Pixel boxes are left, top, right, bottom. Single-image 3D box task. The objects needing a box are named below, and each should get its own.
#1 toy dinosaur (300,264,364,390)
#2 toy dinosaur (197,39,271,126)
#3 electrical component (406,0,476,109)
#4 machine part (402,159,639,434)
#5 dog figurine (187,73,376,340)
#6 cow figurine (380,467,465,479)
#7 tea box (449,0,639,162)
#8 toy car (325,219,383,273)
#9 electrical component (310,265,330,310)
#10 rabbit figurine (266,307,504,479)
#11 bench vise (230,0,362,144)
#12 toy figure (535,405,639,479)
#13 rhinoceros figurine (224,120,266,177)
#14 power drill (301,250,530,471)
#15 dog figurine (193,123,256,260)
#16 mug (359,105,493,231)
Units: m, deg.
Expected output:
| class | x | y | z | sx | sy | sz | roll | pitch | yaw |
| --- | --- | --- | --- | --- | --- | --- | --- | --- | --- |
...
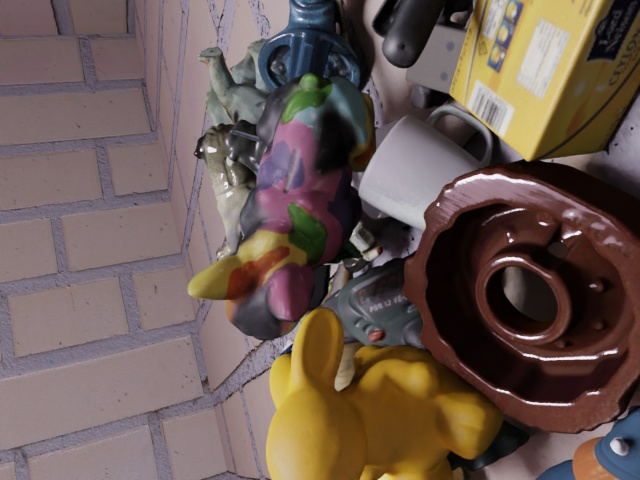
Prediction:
| class | x | y | z | sx | sy | sz | roll | pitch | yaw |
| --- | --- | --- | --- | --- | --- | --- | --- | --- | --- |
| toy dinosaur | 0.033 | 0.207 | 0.726 | 0.199 | 0.105 | 0.470 | -153 | 65 | -73 |
| toy dinosaur | -0.072 | -0.177 | 0.815 | 0.405 | 0.131 | 0.192 | 53 | 164 | 36 |
| electrical component | 0.107 | -0.161 | 0.454 | 0.078 | 0.045 | 0.102 | 21 | 125 | 33 |
| machine part | 0.140 | 0.034 | 0.357 | 0.180 | 0.056 | 0.179 | 22 | 123 | 38 |
| dog figurine | -0.025 | -0.025 | 0.448 | 0.219 | 0.109 | 0.191 | -63 | -16 | -56 |
| cow figurine | 0.108 | 0.268 | 0.590 | 0.167 | 0.098 | 0.068 | -32 | 62 | 47 |
| tea box | 0.149 | -0.144 | 0.316 | 0.169 | 0.068 | 0.098 | 102 | 150 | -41 |
| toy car | -0.001 | -0.002 | 0.646 | 0.073 | 0.056 | 0.202 | 47 | 154 | -20 |
| electrical component | -0.056 | 0.069 | 0.838 | 0.058 | 0.134 | 0.114 | -132 | 37 | -51 |
| rabbit figurine | 0.029 | 0.128 | 0.397 | 0.162 | 0.173 | 0.121 | 53 | 128 | 25 |
| bench vise | -0.011 | -0.203 | 0.583 | 0.223 | 0.129 | 0.240 | 110 | 169 | -65 |
| toy figure | 0.189 | 0.161 | 0.357 | 0.058 | 0.064 | 0.154 | 27 | 134 | 11 |
| rhinoceros figurine | -0.033 | -0.086 | 0.683 | 0.190 | 0.073 | 0.112 | 36 | 160 | -9 |
| power drill | 0.086 | 0.121 | 0.514 | 0.232 | 0.086 | 0.207 | -42 | 58 | 38 |
| dog figurine | -0.082 | -0.064 | 0.758 | 0.121 | 0.172 | 0.190 | -72 | -18 | -52 |
| mug | 0.105 | -0.051 | 0.447 | 0.107 | 0.109 | 0.080 | 36 | 171 | 13 |
